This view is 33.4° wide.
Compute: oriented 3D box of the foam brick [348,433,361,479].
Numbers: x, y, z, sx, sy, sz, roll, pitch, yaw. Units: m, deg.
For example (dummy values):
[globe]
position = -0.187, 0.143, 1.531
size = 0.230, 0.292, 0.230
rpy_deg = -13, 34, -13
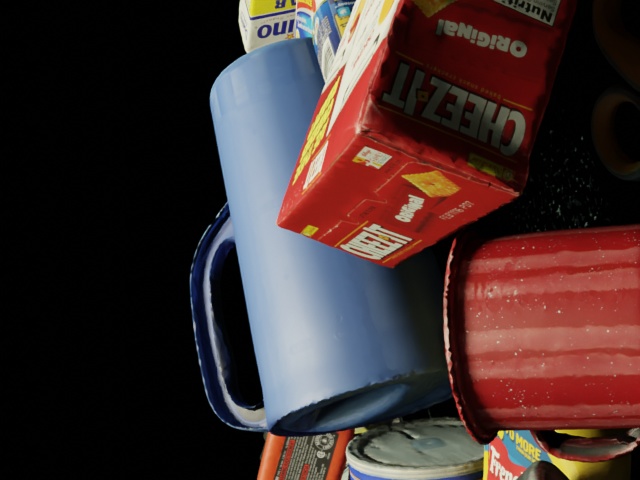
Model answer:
[foam brick]
position = 0.064, 0.166, 0.750
size = 0.051, 0.078, 0.053
rpy_deg = -113, 21, -56

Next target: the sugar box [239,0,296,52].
[sugar box]
position = -0.010, -0.219, 0.823
size = 0.176, 0.093, 0.048
rpy_deg = 100, 160, -54

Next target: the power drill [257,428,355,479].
[power drill]
position = -0.016, 0.149, 0.814
size = 0.187, 0.057, 0.184
rpy_deg = -94, 17, -76

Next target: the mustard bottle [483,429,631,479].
[mustard bottle]
position = 0.117, 0.115, 0.537
size = 0.096, 0.058, 0.192
rpy_deg = -127, 32, -62

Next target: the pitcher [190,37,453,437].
[pitcher]
position = -0.005, 0.001, 0.689
size = 0.145, 0.149, 0.243
rpy_deg = 129, 131, -59

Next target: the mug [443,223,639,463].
[mug]
position = 0.107, 0.047, 0.443
size = 0.093, 0.082, 0.117
rpy_deg = -58, -43, -54

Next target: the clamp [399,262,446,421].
[clamp]
position = 0.051, 0.047, 0.831
size = 0.210, 0.036, 0.164
rpy_deg = -122, 27, -58

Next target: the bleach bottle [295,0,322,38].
[bleach bottle]
position = 0.011, -0.149, 0.795
size = 0.102, 0.068, 0.251
rpy_deg = -109, 14, -50

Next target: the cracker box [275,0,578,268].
[cracker box]
position = 0.059, -0.107, 0.455
size = 0.164, 0.072, 0.213
rpy_deg = 138, 152, -75

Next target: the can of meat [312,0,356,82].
[can of meat]
position = 0.050, -0.101, 0.610
size = 0.057, 0.102, 0.084
rpy_deg = 93, 166, -52

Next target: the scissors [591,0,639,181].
[scissors]
position = 0.150, -0.029, 0.409
size = 0.096, 0.016, 0.202
rpy_deg = 94, 163, -44

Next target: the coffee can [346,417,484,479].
[coffee can]
position = 0.074, 0.192, 0.663
size = 0.103, 0.102, 0.140
rpy_deg = -161, 65, -76
